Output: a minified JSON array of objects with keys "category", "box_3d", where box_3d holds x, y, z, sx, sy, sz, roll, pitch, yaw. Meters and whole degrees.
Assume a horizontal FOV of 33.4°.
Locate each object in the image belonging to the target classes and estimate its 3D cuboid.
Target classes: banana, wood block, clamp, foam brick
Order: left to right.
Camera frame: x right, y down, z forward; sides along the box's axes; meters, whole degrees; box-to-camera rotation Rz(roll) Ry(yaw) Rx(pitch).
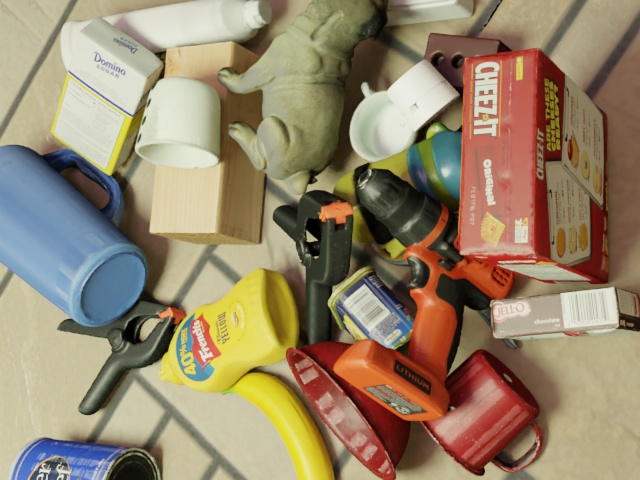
[{"category":"clamp","box_3d":[-0.235,0.112,1.240,0.172,0.039,0.120,-36,71,15]},{"category":"wood block","box_3d":[-0.117,-0.102,1.174,0.091,0.090,0.206,0,81,30]},{"category":"banana","box_3d":[-0.031,0.204,1.108,0.198,0.037,0.070,51,128,28]},{"category":"clamp","box_3d":[-0.007,0.001,1.057,0.036,0.210,0.164,-12,65,-16]},{"category":"foam brick","box_3d":[0.145,-0.170,1.051,0.078,0.051,0.053,12,89,31]}]

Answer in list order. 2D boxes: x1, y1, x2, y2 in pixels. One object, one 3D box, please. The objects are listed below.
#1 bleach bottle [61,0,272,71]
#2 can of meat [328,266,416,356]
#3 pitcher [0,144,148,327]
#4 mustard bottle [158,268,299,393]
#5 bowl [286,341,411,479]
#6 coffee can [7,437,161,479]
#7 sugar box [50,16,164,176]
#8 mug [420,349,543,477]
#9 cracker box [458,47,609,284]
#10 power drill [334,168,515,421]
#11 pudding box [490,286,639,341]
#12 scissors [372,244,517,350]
[{"category":"bleach bottle","box_3d":[-0.170,-0.237,1.218,0.251,0.102,0.068,-7,87,31]},{"category":"can of meat","box_3d":[0.061,0.085,1.032,0.057,0.102,0.084,-39,65,-7]},{"category":"pitcher","box_3d":[-0.303,-0.010,1.242,0.243,0.144,0.149,34,108,33]},{"category":"mustard bottle","box_3d":[-0.107,0.110,1.142,0.192,0.058,0.096,-32,59,35]},{"category":"bowl","box_3d":[0.037,0.152,1.027,0.055,0.162,0.162,-37,61,-16]},{"category":"coffee can","box_3d":[-0.264,0.278,1.192,0.141,0.102,0.103,-1,82,30]},{"category":"sugar box","box_3d":[-0.245,-0.162,1.218,0.093,0.048,0.176,36,136,1]},{"category":"mug","box_3d":[0.155,0.163,0.979,0.117,0.093,0.081,44,101,-3]},{"category":"cracker box","box_3d":[0.187,-0.053,0.913,0.072,0.213,0.164,-2,81,30]},{"category":"power drill","box_3d":[0.081,0.050,0.942,0.057,0.184,0.187,-22,37,56]},{"category":"pudding box","box_3d":[0.219,0.067,0.948,0.114,0.089,0.039,-6,81,29]},{"category":"scissors","box_3d":[0.114,0.036,1.058,0.096,0.016,0.202,-32,67,25]}]
